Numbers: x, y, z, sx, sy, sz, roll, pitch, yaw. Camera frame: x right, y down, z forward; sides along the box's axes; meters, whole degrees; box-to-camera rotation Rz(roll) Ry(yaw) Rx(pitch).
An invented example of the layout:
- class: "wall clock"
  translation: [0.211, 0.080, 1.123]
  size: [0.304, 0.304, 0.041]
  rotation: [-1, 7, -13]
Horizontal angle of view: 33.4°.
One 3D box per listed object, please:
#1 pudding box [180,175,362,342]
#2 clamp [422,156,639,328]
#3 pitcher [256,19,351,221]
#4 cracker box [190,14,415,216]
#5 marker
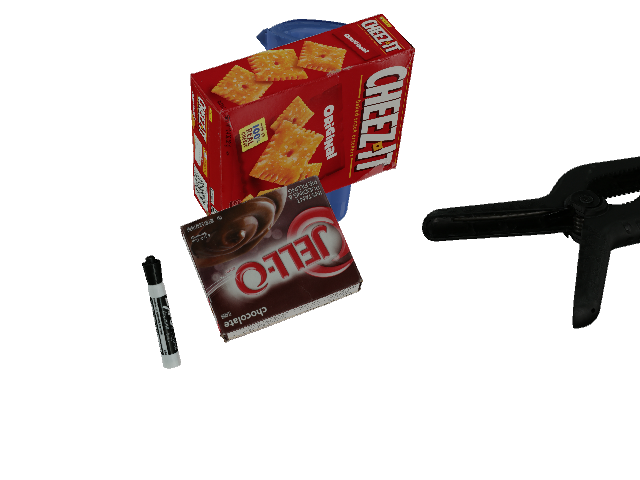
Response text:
- class: "pudding box"
  translation: [-0.036, 0.014, 0.796]
  size: [0.113, 0.090, 0.039]
  rotation: [-22, -16, -5]
- class: "clamp"
  translation: [0.207, -0.011, 0.820]
  size: [0.209, 0.036, 0.165]
  rotation: [-22, 40, -23]
- class: "pitcher"
  translation: [0.001, -0.142, 1.312]
  size: [0.144, 0.243, 0.149]
  rotation: [-5, 26, -23]
- class: "cracker box"
  translation: [-0.019, -0.114, 1.054]
  size: [0.213, 0.072, 0.164]
  rotation: [-21, -37, -22]
- class: "marker"
  translation: [-0.165, 0.074, 1.109]
  size: [0.020, 0.121, 0.020]
  rotation: [-9, 16, 2]
